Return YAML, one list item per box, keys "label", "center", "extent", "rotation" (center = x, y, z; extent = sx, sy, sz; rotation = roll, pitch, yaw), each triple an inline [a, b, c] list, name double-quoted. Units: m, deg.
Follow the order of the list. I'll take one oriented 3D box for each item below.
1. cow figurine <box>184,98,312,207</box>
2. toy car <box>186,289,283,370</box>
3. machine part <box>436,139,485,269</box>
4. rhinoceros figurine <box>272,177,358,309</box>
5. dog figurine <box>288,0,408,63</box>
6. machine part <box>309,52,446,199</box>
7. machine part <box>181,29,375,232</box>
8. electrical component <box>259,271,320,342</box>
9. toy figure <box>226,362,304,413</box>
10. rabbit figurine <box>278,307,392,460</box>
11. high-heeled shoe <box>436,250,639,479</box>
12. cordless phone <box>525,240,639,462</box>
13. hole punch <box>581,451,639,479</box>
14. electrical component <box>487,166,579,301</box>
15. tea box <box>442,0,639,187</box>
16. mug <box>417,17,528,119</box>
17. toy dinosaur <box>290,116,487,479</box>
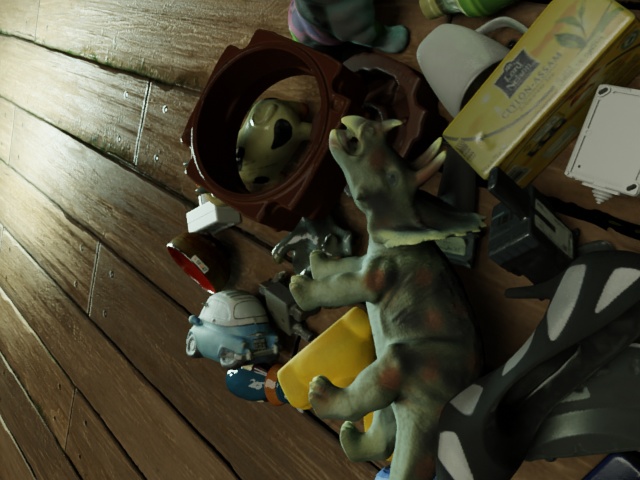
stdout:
- label: "cow figurine"
  center: [-0.102, -0.117, 0.760]
  extent: [0.195, 0.127, 0.085]
  rotation: [-45, 58, 31]
- label: "toy car"
  center: [-0.127, 0.124, 0.784]
  extent: [0.162, 0.109, 0.102]
  rotation: [1, 93, 54]
- label: "machine part"
  center: [0.146, -0.041, 0.587]
  extent: [0.084, 0.039, 0.138]
  rotation: [10, 99, 52]
- label: "rhinoceros figurine"
  center: [-0.001, -0.002, 0.708]
  extent: [0.112, 0.073, 0.190]
  rotation: [-18, 75, 31]
- label: "dog figurine"
  center: [-0.008, -0.282, 0.610]
  extent: [0.192, 0.219, 0.108]
  rotation: [-4, 84, 43]
- label: "machine part"
  center: [0.066, -0.134, 0.650]
  extent: [0.180, 0.056, 0.179]
  rotation: [-2, 87, 44]
- label: "machine part"
  center: [-0.054, -0.127, 0.629]
  extent: [0.201, 0.087, 0.201]
  rotation: [33, 100, 28]
- label: "electrical component"
  center: [-0.042, 0.089, 0.762]
  extent: [0.102, 0.045, 0.078]
  rotation: [23, 134, 44]
- label: "toy figure"
  center: [-0.072, 0.206, 0.777]
  extent: [0.155, 0.064, 0.058]
  rotation: [-4, 50, 38]
- label: "rabbit figurine"
  center: [0.065, 0.169, 0.632]
  extent: [0.162, 0.122, 0.173]
  rotation: [-39, 78, 26]
- label: "high-heeled shoe"
  center: [0.179, 0.123, 0.405]
  extent: [0.145, 0.086, 0.248]
  rotation: [-7, 60, 56]
- label: "cordless phone"
  center: [0.230, 0.101, 0.492]
  extent: [0.147, 0.088, 0.184]
  rotation: [-29, 59, 41]
- label: "hole punch"
  center: [0.257, 0.260, 0.448]
  extent: [0.116, 0.092, 0.142]
  rotation: [44, 115, 30]
- label: "electrical component"
  center: [0.182, -0.010, 0.485]
  extent: [0.048, 0.119, 0.075]
  rotation: [-39, 23, 43]
- label: "tea box"
  center: [0.207, -0.133, 0.488]
  extent: [0.169, 0.098, 0.068]
  rotation: [-52, 57, 28]
- label: "mug"
  center: [0.156, -0.185, 0.552]
  extent: [0.109, 0.080, 0.107]
  rotation: [-49, 51, 18]
- label: "toy dinosaur"
  center: [0.086, 0.090, 0.507]
  extent: [0.192, 0.131, 0.404]
  rotation: [-17, 79, 18]
